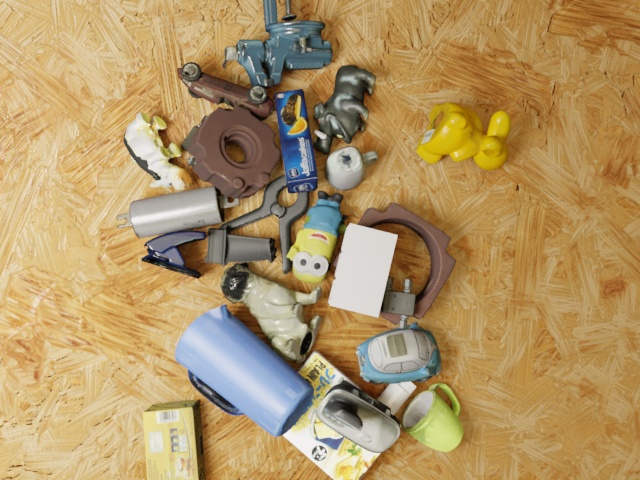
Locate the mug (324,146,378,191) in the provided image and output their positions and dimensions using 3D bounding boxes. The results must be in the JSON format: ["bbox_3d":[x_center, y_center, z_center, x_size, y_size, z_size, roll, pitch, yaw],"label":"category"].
[{"bbox_3d":[0.063,-0.146,1.051,0.110,0.107,0.080,-15,88,0],"label":"mug"}]

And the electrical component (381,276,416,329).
[{"bbox_3d":[0.142,0.115,0.989,0.063,0.021,0.094,6,86,-1],"label":"electrical component"}]

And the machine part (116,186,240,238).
[{"bbox_3d":[-0.277,-0.054,1.051,0.243,0.079,0.079,-10,86,-3],"label":"machine part"}]

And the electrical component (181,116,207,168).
[{"bbox_3d":[-0.234,-0.192,1.079,0.078,0.045,0.102,40,86,1],"label":"electrical component"}]

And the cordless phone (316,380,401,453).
[{"bbox_3d":[0.074,0.308,0.910,0.147,0.184,0.088,32,78,1],"label":"cordless phone"}]

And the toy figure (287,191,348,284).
[{"bbox_3d":[0.002,-0.002,1.053,0.082,0.089,0.180,8,74,27],"label":"toy figure"}]

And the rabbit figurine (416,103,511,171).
[{"bbox_3d":[0.304,-0.199,1.053,0.173,0.162,0.122,29,73,-16],"label":"rabbit figurine"}]

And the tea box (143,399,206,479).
[{"bbox_3d":[-0.275,0.398,1.019,0.098,0.068,0.169,-4,87,-1],"label":"tea box"}]

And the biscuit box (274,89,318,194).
[{"bbox_3d":[-0.047,-0.193,1.053,0.063,0.059,0.202,-9,72,-2],"label":"biscuit box"}]

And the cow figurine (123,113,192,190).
[{"bbox_3d":[-0.325,-0.157,1.059,0.098,0.068,0.167,-33,84,24],"label":"cow figurine"}]

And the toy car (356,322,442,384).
[{"bbox_3d":[0.149,0.210,1.015,0.162,0.102,0.109,-7,59,1],"label":"toy car"}]

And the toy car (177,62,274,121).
[{"bbox_3d":[-0.189,-0.289,1.065,0.202,0.089,0.053,19,81,-1],"label":"toy car"}]

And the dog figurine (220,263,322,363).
[{"bbox_3d":[-0.106,0.143,1.044,0.191,0.121,0.172,14,103,25],"label":"dog figurine"}]

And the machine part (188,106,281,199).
[{"bbox_3d":[-0.162,-0.171,1.036,0.179,0.056,0.179,8,73,-28],"label":"machine part"}]

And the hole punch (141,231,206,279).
[{"bbox_3d":[-0.275,0.018,1.022,0.116,0.142,0.092,16,87,-14],"label":"hole punch"}]

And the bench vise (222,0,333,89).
[{"bbox_3d":[-0.085,-0.423,1.054,0.224,0.129,0.240,-5,103,-9],"label":"bench vise"}]

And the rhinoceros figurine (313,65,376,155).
[{"bbox_3d":[0.045,-0.261,1.077,0.112,0.073,0.190,20,85,-1],"label":"rhinoceros figurine"}]

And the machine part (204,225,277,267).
[{"bbox_3d":[-0.152,0.014,1.036,0.139,0.039,0.084,6,82,5],"label":"machine part"}]

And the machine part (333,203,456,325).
[{"bbox_3d":[0.142,0.046,1.049,0.201,0.087,0.201,32,87,2],"label":"machine part"}]
